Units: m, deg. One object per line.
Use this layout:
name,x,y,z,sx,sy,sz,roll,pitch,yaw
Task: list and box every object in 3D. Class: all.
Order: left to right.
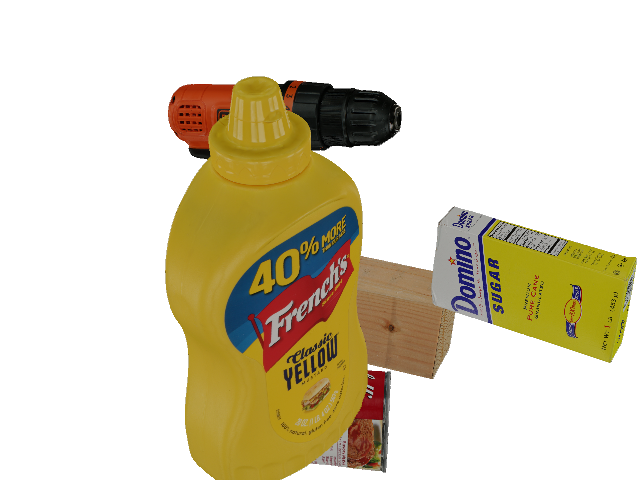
mustard bottle,-0.022,0.017,0.466,0.096,0.192,0.058,-31,45,-32
power drill,-0.026,-0.030,0.824,0.185,0.188,0.057,5,17,23
soup can,-0.004,0.120,0.726,0.102,0.068,0.068,3,0,4
wood block,0.038,0.073,1.167,0.206,0.091,0.090,12,22,16
sugar box,0.189,0.038,0.966,0.176,0.093,0.048,15,34,23
